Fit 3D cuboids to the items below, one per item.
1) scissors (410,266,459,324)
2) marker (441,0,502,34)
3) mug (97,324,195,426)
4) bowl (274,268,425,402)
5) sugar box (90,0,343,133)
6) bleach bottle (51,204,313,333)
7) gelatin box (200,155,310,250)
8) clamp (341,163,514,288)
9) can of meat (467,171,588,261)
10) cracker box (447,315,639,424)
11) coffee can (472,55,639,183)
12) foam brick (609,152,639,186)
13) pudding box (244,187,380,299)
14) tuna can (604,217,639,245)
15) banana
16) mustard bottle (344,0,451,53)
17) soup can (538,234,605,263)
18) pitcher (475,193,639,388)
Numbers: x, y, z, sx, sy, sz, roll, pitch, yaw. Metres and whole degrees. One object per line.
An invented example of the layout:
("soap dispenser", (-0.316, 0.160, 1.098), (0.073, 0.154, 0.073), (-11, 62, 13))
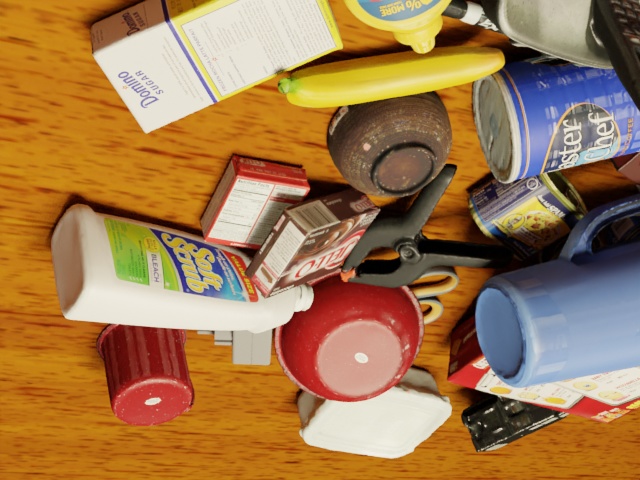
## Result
("scissors", (0.052, 0.075, 1.145), (0.201, 0.016, 0.096), (-16, 139, -2))
("marker", (0.145, -0.184, 0.893), (0.120, 0.020, 0.020), (10, 132, -29))
("mug", (-0.168, 0.139, 1.086), (0.093, 0.081, 0.117), (-31, 137, 14))
("bowl", (0.036, 0.110, 1.103), (0.162, 0.055, 0.162), (-4, 114, -8))
("sugar box", (-0.078, -0.158, 0.824), (0.176, 0.048, 0.093), (-20, 139, 7))
("bleach bottle", (-0.117, 0.034, 0.992), (0.250, 0.102, 0.068), (8, 142, -36))
("gelatin box", (-0.060, -0.033, 0.977), (0.073, 0.030, 0.089), (9, 132, -26))
("clamp", (0.088, -0.007, 1.031), (0.172, 0.039, 0.120), (-16, 112, 24))
("can of meat", (0.205, -0.032, 1.053), (0.084, 0.057, 0.102), (-35, 136, 21))
("cracker box", (0.271, 0.126, 1.169), (0.213, 0.072, 0.164), (16, 151, -14))
("coffee can", (0.216, -0.114, 0.932), (0.140, 0.103, 0.103), (-13, 139, -6))
("foam brick", (0.319, -0.086, 1.038), (0.078, 0.051, 0.053), (23, 125, -38))
("pudding box", (-0.006, 0.001, 0.993), (0.113, 0.039, 0.090), (-17, 148, -48))
("tuna can", (0.353, -0.007, 1.149), (0.086, 0.034, 0.086), (-10, 138, -9))
("banana", (0.052, -0.133, 0.884), (0.197, 0.070, 0.037), (-12, 107, -16))
("mustard bottle", (0.055, -0.214, 0.799), (0.096, 0.058, 0.191), (-23, 139, 4))
("soup can", (0.284, 0.036, 1.146), (0.068, 0.068, 0.102), (-31, 138, 14))
("pitcher", (0.277, 0.056, 1.028), (0.242, 0.149, 0.145), (-10, 149, -19))
